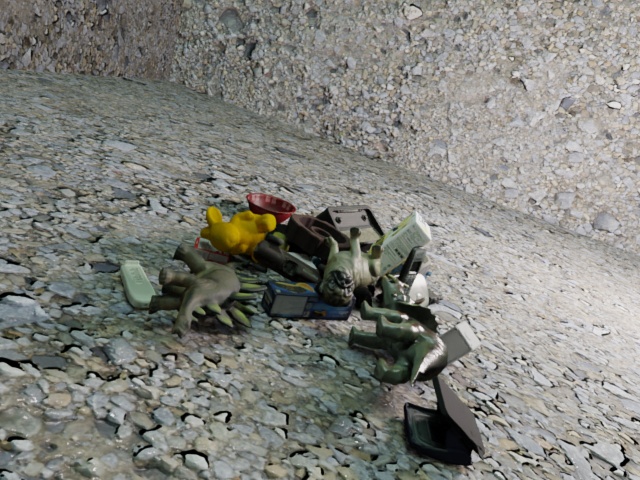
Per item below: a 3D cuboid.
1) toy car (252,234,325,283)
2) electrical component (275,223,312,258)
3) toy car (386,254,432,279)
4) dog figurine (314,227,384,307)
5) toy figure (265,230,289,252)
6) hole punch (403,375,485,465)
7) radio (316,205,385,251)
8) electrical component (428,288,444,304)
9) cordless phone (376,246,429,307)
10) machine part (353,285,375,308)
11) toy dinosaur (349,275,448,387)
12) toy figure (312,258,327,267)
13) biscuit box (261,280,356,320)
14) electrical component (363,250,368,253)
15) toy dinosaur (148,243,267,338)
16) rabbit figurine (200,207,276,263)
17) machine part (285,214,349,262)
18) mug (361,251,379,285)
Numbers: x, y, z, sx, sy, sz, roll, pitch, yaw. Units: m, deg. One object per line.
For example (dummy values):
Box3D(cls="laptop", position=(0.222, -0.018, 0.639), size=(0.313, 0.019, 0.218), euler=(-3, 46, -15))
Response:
Box3D(cls="toy car", position=(-0.060, 0.067, 1.230), size=(0.202, 0.089, 0.053), euler=(32, -2, -10))
Box3D(cls="electrical component", position=(-0.092, 0.002, 1.487), size=(0.134, 0.058, 0.115), euler=(5, 21, -32))
Box3D(cls="toy car", position=(0.251, 0.071, 1.490), size=(0.109, 0.103, 0.161), euler=(50, 30, 15))
Box3D(cls="dog figurine", position=(0.069, 0.093, 1.187), size=(0.172, 0.121, 0.190), euler=(36, 44, -25))
Box3D(cls="toy figure", position=(-0.164, -0.001, 1.384), size=(0.180, 0.089, 0.082), euler=(30, 28, 23))
Box3D(cls="hole punch", position=(0.205, 0.311, 0.897), size=(0.115, 0.092, 0.142), euler=(44, 13, -11))
Box3D(cls="radio", position=(0.088, -0.030, 1.554), size=(0.229, 0.073, 0.131), euler=(-6, 67, -53))
Box3D(cls="electrical component", position=(0.291, 0.151, 1.462), size=(0.094, 0.021, 0.063), euler=(-1, 27, -43))
Box3D(cls="cordless phone", position=(0.232, 0.091, 1.328), size=(0.146, 0.184, 0.089), euler=(-1, 32, -41))
Box3D(cls="machine part", position=(0.105, 0.131, 1.340), size=(0.084, 0.039, 0.139), euler=(23, 17, -10))
Box3D(cls="toy dinosaur", position=(0.177, 0.200, 1.039), size=(0.192, 0.131, 0.405), euler=(8, 16, -14))
Box3D(cls="toy figure", position=(0.024, 0.087, 1.350), size=(0.057, 0.064, 0.155), euler=(47, -3, -32))
Box3D(cls="biscuit box", position=(-0.023, 0.133, 1.186), size=(0.202, 0.059, 0.063), euler=(7, 22, -28))
Box3D(cls="electrical component", position=(0.146, 0.069, 1.532), size=(0.078, 0.045, 0.102), euler=(-31, 43, -28))
Box3D(cls="toy dinosaur", position=(-0.213, 0.094, 1.081), size=(0.198, 0.105, 0.471), euler=(23, 14, -7))
Box3D(cls="rabbit figurine", position=(-0.204, -0.020, 1.264), size=(0.162, 0.121, 0.173), euler=(26, 18, 15))
Box3D(cls="machine part", position=(-0.003, -0.004, 1.372), size=(0.179, 0.056, 0.179), euler=(24, 17, -8))
Box3D(cls="mug", position=(0.114, 0.075, 1.446), size=(0.107, 0.080, 0.109), euler=(32, 21, 10))
